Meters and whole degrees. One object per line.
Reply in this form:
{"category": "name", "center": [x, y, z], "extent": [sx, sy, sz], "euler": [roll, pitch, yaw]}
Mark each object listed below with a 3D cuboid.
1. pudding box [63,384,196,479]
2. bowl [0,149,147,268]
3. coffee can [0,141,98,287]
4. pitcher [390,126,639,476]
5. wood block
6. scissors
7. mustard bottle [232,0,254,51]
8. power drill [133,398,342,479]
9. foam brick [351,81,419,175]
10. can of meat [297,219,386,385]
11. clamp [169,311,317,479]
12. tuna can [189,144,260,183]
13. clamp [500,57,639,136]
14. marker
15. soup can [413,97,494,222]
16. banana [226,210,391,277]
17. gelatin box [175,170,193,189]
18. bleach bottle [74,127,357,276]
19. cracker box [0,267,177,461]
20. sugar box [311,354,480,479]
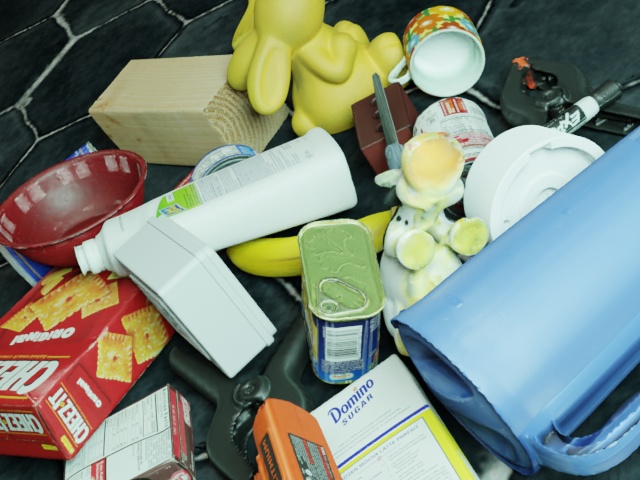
{"category": "pudding box", "center": [-0.159, 0.183, 0.885], "extent": [0.113, 0.039, 0.090], "euler": [-28, 35, 10]}
{"category": "bowl", "center": [-0.234, -0.022, 1.039], "extent": [0.162, 0.055, 0.162], "euler": [-15, 33, 10]}
{"category": "coffee can", "center": [-0.271, -0.023, 1.147], "extent": [0.140, 0.102, 0.103], "euler": [-39, 36, -3]}
{"category": "pitcher", "center": [0.181, 0.034, 0.697], "extent": [0.242, 0.149, 0.145], "euler": [-40, -4, -9]}
{"category": "wood block", "center": [-0.148, -0.142, 1.186], "extent": [0.207, 0.090, 0.090], "euler": [6, 54, 44]}
{"category": "scissors", "center": [0.071, -0.072, 0.895], "extent": [0.096, 0.016, 0.202], "euler": [130, 137, -64]}
{"category": "mustard bottle", "center": [-0.042, -0.291, 1.286], "extent": [0.096, 0.058, 0.191], "euler": [-15, 42, 27]}
{"category": "power drill", "center": [-0.069, 0.198, 0.739], "extent": [0.188, 0.057, 0.184], "euler": [-48, 41, 19]}
{"category": "foam brick", "center": [0.067, -0.100, 0.993], "extent": [0.053, 0.051, 0.078], "euler": [-26, 37, 14]}
{"category": "can of meat", "center": [0.015, 0.049, 0.824], "extent": [0.057, 0.084, 0.102], "euler": [-5, 45, -6]}
{"category": "clamp", "center": [-0.041, 0.122, 0.855], "extent": [0.164, 0.036, 0.210], "euler": [-30, 35, 7]}
{"category": "tuna can", "center": [-0.083, -0.049, 1.034], "extent": [0.086, 0.086, 0.034], "euler": [-38, 34, -1]}
{"category": "clamp", "center": [0.210, -0.110, 0.899], "extent": [0.120, 0.039, 0.171], "euler": [-15, 41, 7]}
{"category": "marker", "center": [0.191, -0.090, 0.844], "extent": [0.121, 0.020, 0.020], "euler": [-36, 36, -9]}
{"category": "soup can", "center": [0.120, -0.067, 0.900], "extent": [0.068, 0.068, 0.102], "euler": [-27, 37, 13]}
{"category": "banana", "center": [-0.010, 0.007, 0.958], "extent": [0.198, 0.037, 0.069], "euler": [-12, 17, 27]}
{"category": "gelatin box", "center": [-0.136, -0.027, 1.101], "extent": [0.089, 0.030, 0.073], "euler": [-46, 37, -12]}
{"category": "bleach bottle", "center": [-0.098, -0.026, 0.968], "extent": [0.250, 0.068, 0.103], "euler": [-20, 22, -6]}
{"category": "cracker box", "center": [-0.234, 0.098, 0.973], "extent": [0.164, 0.072, 0.213], "euler": [-5, 32, 36]}
{"category": "sugar box", "center": [0.055, 0.164, 0.723], "extent": [0.093, 0.048, 0.176], "euler": [-35, 33, 3]}
